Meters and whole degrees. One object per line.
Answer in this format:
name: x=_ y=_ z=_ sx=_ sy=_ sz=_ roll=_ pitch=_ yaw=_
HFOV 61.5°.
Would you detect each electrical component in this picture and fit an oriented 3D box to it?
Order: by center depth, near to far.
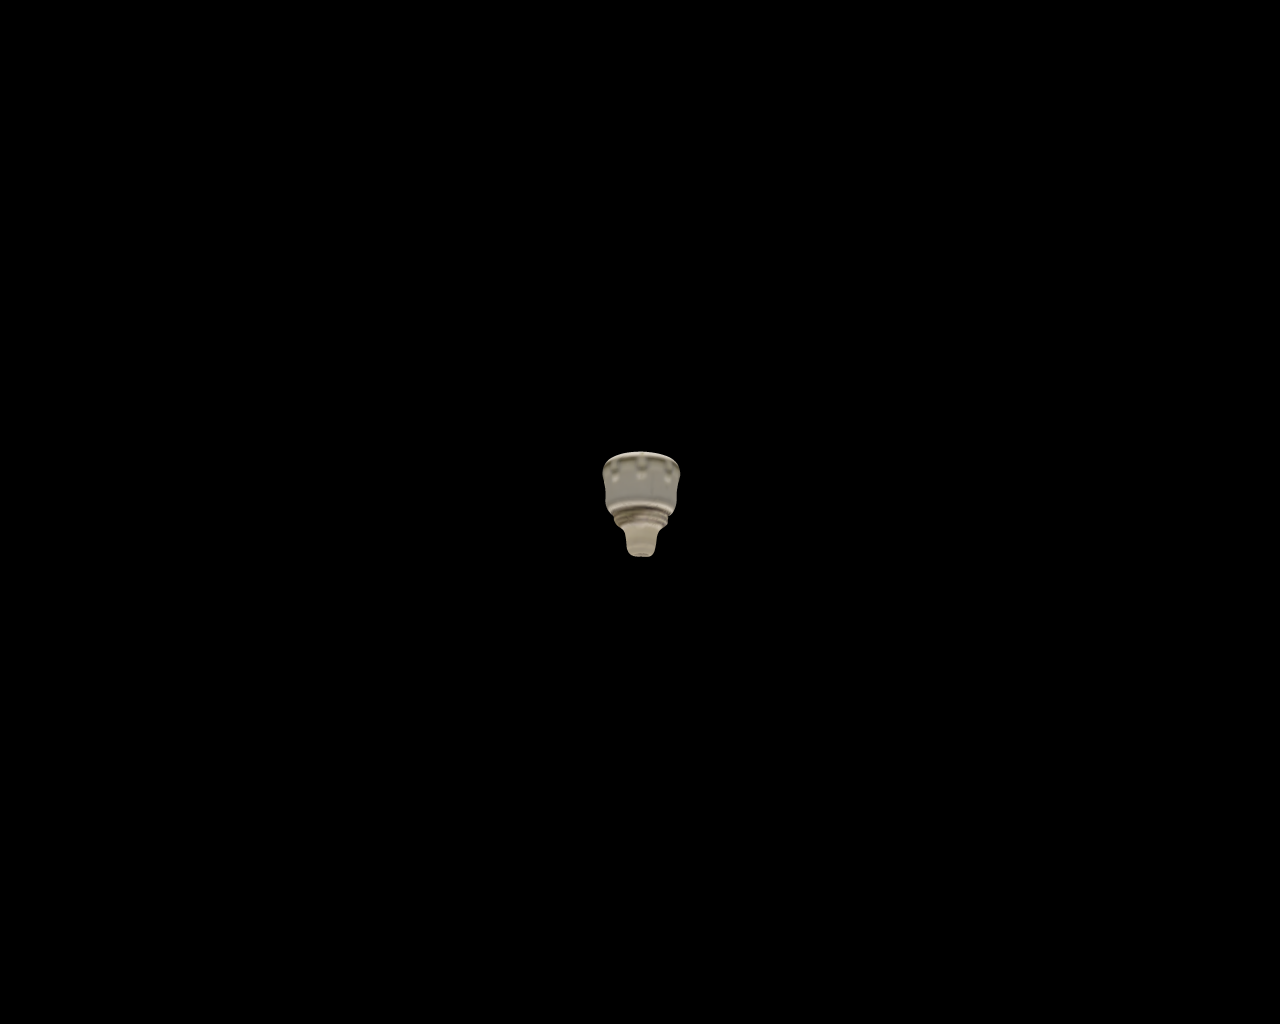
electrical component: x=0.001 y=-0.003 z=0.650 sx=0.048 sy=0.062 sz=0.048 roll=0 pitch=-16 yaw=0
